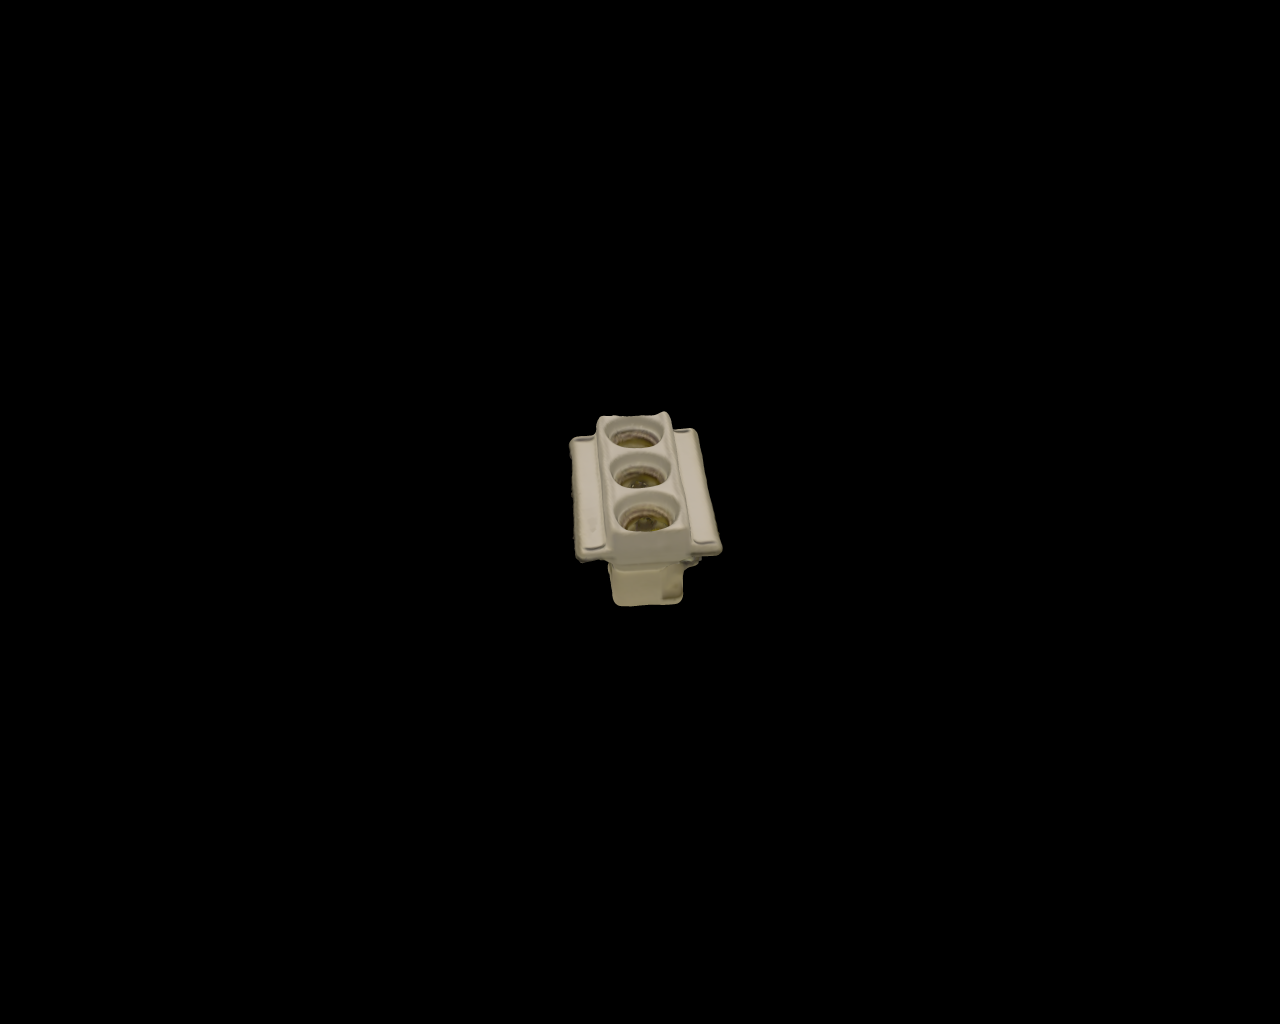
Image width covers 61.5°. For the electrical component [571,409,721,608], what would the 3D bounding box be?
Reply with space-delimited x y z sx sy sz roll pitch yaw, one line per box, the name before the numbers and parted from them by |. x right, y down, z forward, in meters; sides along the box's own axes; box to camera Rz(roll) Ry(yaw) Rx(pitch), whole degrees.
electrical component | 0.001 -0.003 0.650 0.079 0.063 0.121 -3 37 -4
